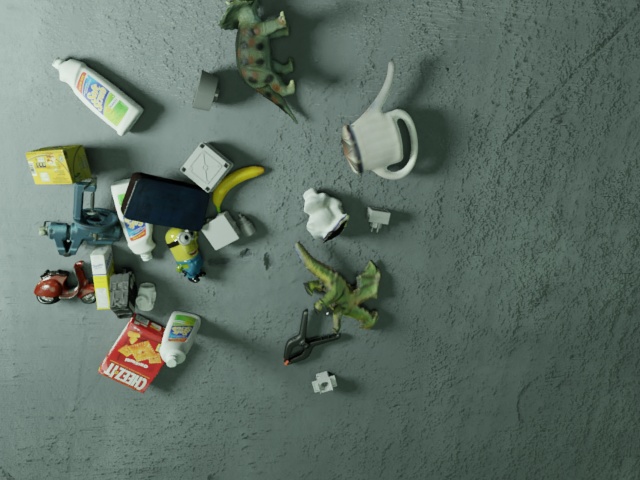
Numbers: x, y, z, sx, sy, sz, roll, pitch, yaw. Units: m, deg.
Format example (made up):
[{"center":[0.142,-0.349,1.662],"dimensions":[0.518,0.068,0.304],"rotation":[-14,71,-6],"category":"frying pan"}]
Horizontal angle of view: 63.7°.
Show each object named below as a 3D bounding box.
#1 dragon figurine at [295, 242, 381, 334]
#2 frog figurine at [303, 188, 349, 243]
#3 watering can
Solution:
[{"center":[0.086,0.145,1.690],"dimensions":[0.244,0.123,0.404],"rotation":[-27,112,-18],"category":"dragon figurine"},{"center":[0.005,-0.081,1.606],"dimensions":[0.161,0.123,0.136],"rotation":[45,108,17],"category":"frog figurine"},{"center":[0.169,-0.335,1.533],"dimensions":[0.224,0.105,0.343],"rotation":[-17,109,-2],"category":"watering can"}]
